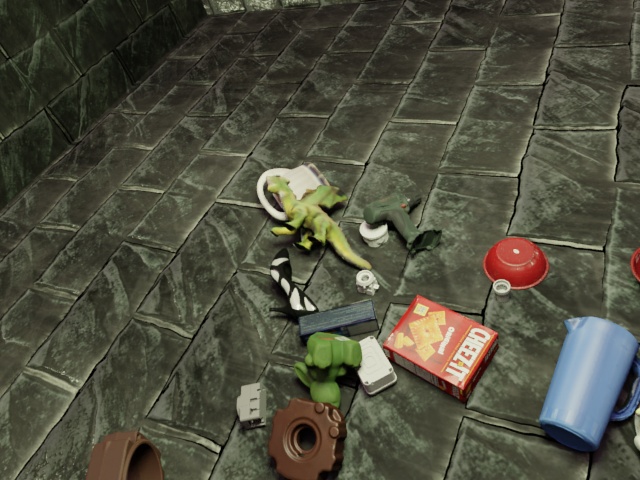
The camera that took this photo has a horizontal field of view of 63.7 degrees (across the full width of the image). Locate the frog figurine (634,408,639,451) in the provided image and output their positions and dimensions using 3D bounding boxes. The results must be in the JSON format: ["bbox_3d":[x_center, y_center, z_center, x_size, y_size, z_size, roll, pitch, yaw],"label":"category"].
[{"bbox_3d":[0.653,0.374,0.934,0.137,0.161,0.121,-12,-10,0],"label":"frog figurine"}]

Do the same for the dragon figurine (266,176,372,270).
[{"bbox_3d":[0.005,-0.078,1.545,0.411,0.248,0.119,26,-32,8],"label":"dragon figurine"}]

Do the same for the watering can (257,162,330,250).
[{"bbox_3d":[-0.059,-0.127,1.670,0.226,0.353,0.101,-31,-31,-14],"label":"watering can"}]
